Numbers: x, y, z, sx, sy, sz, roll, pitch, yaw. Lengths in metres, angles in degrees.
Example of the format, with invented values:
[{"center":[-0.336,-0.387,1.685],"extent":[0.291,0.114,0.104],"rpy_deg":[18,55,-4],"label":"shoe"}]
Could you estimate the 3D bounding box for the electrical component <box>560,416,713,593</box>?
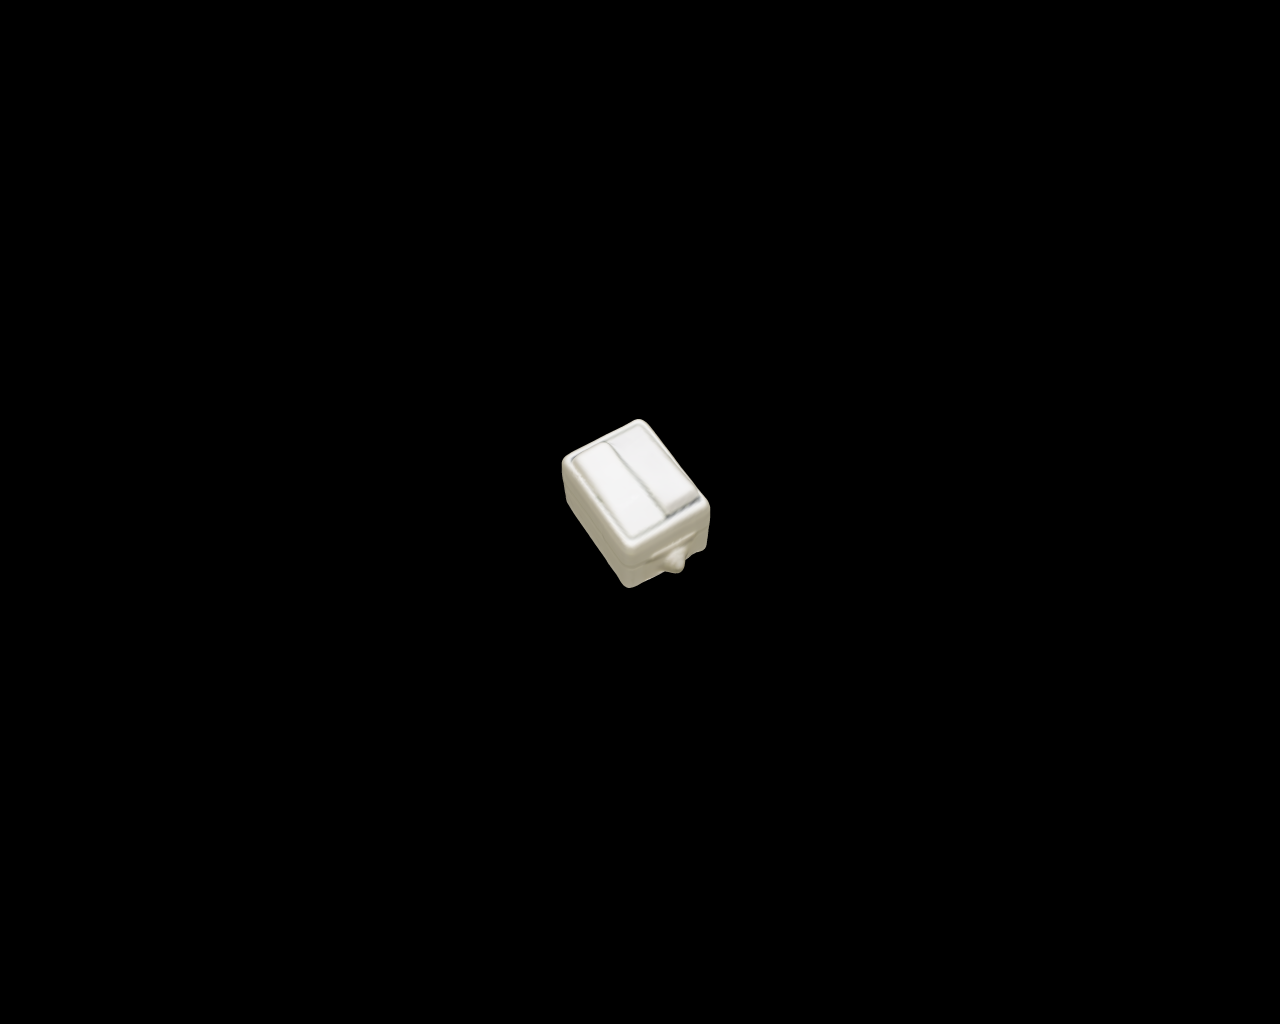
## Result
[{"center":[0.001,-0.003,0.650],"extent":[0.062,0.096,0.061],"rpy_deg":[-28,-28,-16],"label":"electrical component"}]
